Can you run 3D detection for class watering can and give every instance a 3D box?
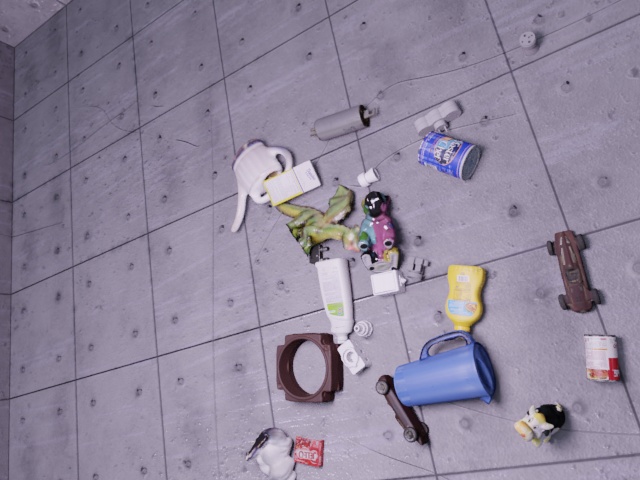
[{"bbox_3d":[-0.242,-0.209,1.814,0.344,0.103,0.228,-45,63,15],"label":"watering can"}]

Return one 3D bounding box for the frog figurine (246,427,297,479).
[{"bbox_3d":[-0.128,0.658,1.568,0.159,0.123,0.137,38,93,-5],"label":"frog figurine"}]

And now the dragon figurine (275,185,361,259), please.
[{"bbox_3d":[0.005,-0.083,1.652,0.243,0.120,0.418,-35,47,0],"label":"dragon figurine"}]
